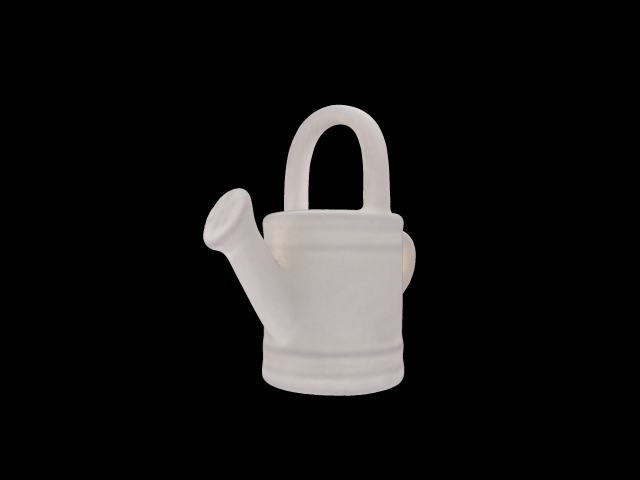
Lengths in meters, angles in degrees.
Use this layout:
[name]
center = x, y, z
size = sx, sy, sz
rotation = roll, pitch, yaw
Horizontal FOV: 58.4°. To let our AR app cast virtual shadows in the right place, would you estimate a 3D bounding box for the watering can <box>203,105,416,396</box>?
[watering can]
center = 0.005, 0.001, 0.398
size = 0.100, 0.194, 0.173
rotation = 0, 0, 27
